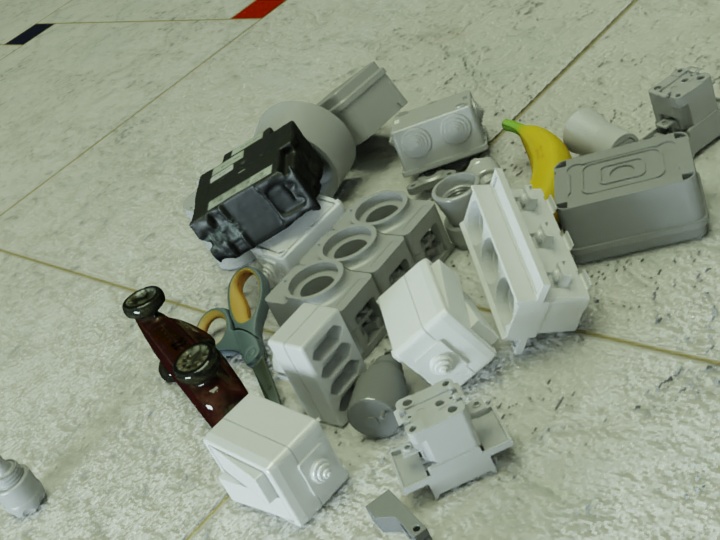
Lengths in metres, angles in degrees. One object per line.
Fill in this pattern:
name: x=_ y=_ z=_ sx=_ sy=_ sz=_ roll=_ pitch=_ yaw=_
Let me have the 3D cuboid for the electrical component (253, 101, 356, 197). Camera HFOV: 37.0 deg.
electrical component: x=-0.064 y=-0.113 z=1.108 sx=0.108 sy=0.108 sz=0.060 roll=-6 pitch=42 yaw=28

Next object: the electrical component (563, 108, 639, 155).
electrical component: x=0.221 y=-0.116 z=0.973 sx=0.044 sy=0.044 sz=0.065 roll=-33 pitch=36 yaw=-12

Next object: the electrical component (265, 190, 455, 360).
electrical component: x=0.000 y=0.000 z=0.933 sx=0.089 sy=0.061 sz=0.150 roll=7 pitch=43 yaw=41

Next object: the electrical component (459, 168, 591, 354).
electrical component: x=0.126 y=-0.008 z=0.825 sx=0.063 sy=0.078 sz=0.121 roll=-3 pitch=48 yaw=-14

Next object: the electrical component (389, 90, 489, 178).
electrical component: x=0.079 y=-0.139 z=1.078 sx=0.100 sy=0.048 sz=0.099 roll=-18 pitch=18 yaw=11

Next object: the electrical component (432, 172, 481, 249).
electrical component: x=0.093 y=-0.052 z=0.951 sx=0.045 sy=0.055 sz=0.045 roll=-18 pitch=32 yaw=12

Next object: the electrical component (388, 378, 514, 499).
electrical component: x=0.056 y=0.112 z=0.726 sx=0.081 sy=0.063 sz=0.042 roll=-25 pitch=30 yaw=0

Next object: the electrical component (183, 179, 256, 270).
electrical component: x=-0.150 y=-0.061 z=1.117 sx=0.052 sy=0.073 sz=0.138 roll=-30 pitch=32 yaw=-8

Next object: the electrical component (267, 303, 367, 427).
electrical component: x=-0.042 y=0.070 z=0.837 sx=0.076 sy=0.083 sz=0.047 roll=8 pitch=45 yaw=42

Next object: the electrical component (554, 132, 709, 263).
electrical component: x=0.218 y=-0.058 z=0.870 sx=0.113 sy=0.057 sz=0.078 roll=-13 pitch=33 yaw=19

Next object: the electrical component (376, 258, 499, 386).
electrical component: x=0.061 y=0.044 z=0.810 sx=0.061 sy=0.062 sz=0.096 roll=-42 pitch=28 yaw=15

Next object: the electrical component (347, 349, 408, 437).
electrical component: x=0.016 y=0.090 z=0.808 sx=0.040 sy=0.040 sz=0.078 roll=-10 pitch=34 yaw=23

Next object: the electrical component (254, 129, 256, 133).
electrical component: x=-0.093 y=-0.140 z=1.222 sx=0.077 sy=0.044 sz=0.079 roll=13 pitch=48 yaw=45

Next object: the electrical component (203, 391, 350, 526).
electrical component: x=-0.059 y=0.138 z=0.768 sx=0.096 sy=0.061 sz=0.061 roll=14 pitch=48 yaw=46

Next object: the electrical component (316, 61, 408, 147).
electrical component: x=-0.013 y=-0.167 z=1.156 sx=0.078 sy=0.057 sz=0.113 roll=-45 pitch=11 yaw=-29

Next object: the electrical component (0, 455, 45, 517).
electrical component: x=-0.286 y=0.171 z=0.878 sx=0.035 sy=0.061 sz=0.035 roll=-18 pitch=32 yaw=12

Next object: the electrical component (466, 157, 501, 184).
electrical component: x=0.120 y=-0.079 z=0.993 sx=0.035 sy=0.035 sz=0.061 roll=-24 pitch=34 yaw=2

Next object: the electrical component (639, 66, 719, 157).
electrical component: x=0.284 y=-0.139 z=0.939 sx=0.081 sy=0.063 sz=0.042 roll=-36 pitch=32 yaw=-16

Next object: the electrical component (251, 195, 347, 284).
electrical component: x=-0.052 y=-0.018 z=1.004 sx=0.096 sy=0.061 sz=0.062 roll=-46 pitch=35 yaw=-18
